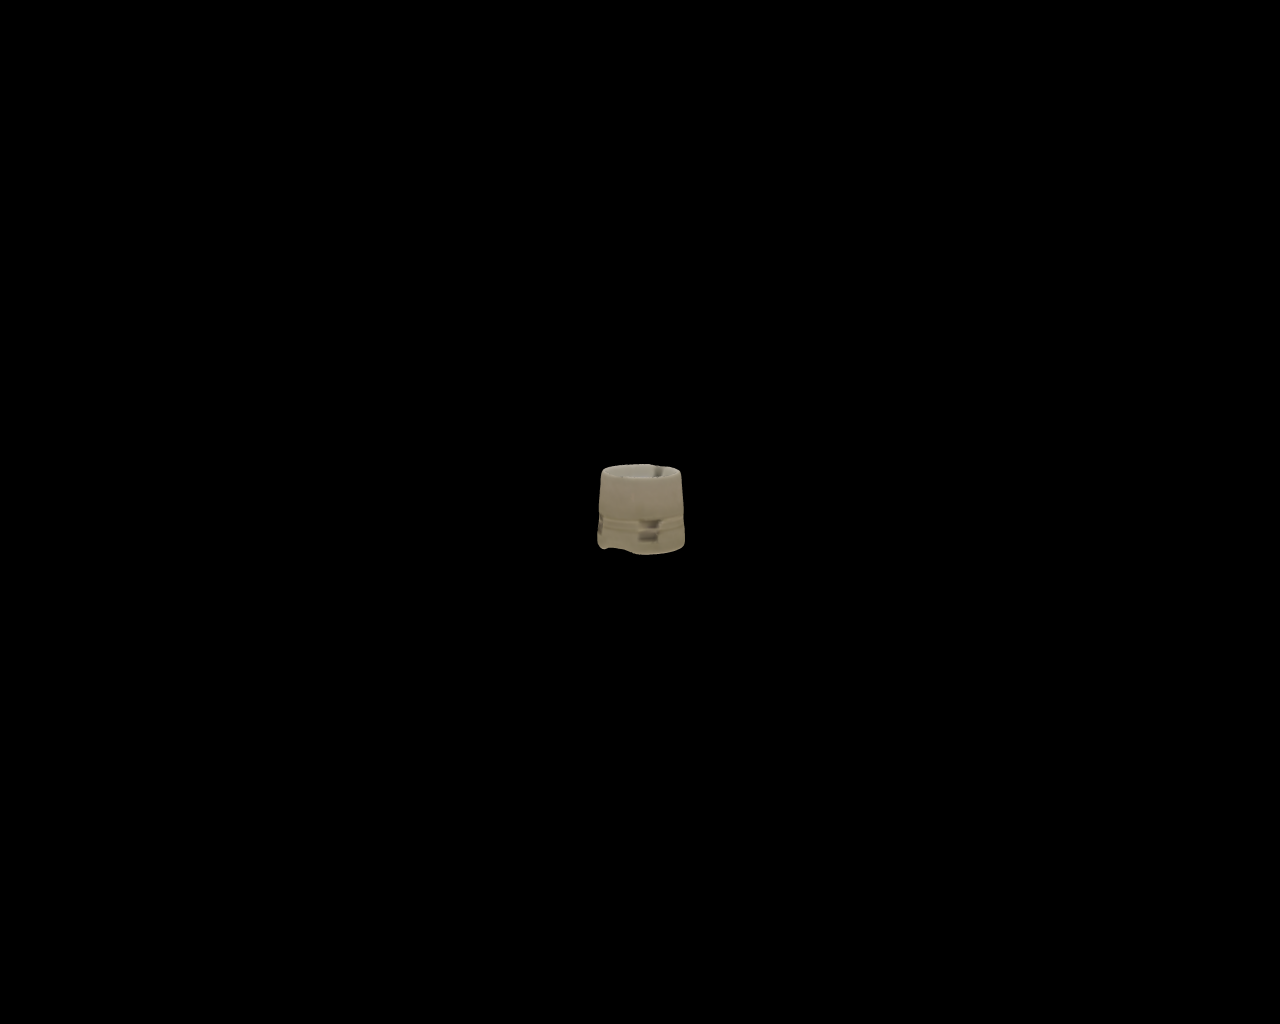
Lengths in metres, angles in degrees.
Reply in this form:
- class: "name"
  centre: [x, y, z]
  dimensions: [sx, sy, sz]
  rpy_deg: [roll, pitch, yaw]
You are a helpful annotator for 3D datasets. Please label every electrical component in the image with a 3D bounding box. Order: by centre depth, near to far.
- class: "electrical component"
  centre: [0.001, -0.003, 0.650]
  dimensions: [0.055, 0.047, 0.055]
  rpy_deg: [0, 12, 0]
